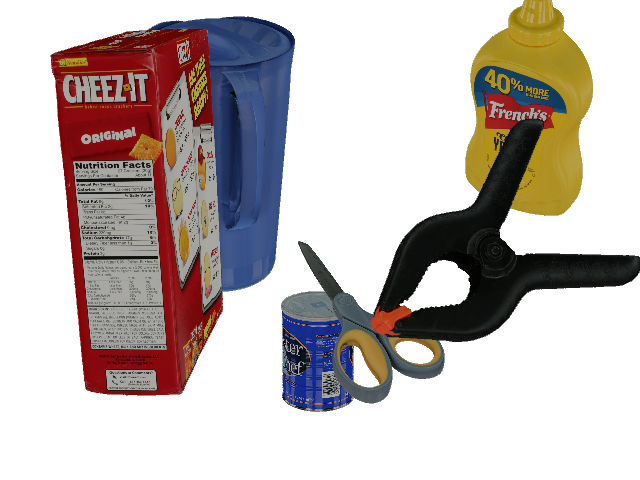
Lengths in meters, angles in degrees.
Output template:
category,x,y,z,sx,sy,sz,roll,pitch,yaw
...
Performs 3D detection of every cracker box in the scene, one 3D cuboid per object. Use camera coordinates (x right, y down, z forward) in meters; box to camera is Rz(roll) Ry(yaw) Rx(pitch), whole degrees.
category,x,y,z,sx,sy,sz,roll,pitch,yaw
cracker box,-0.115,-0.026,0.707,0.072,0.214,0.164,-1,15,5

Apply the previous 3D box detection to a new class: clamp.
category,x,y,z,sx,sy,sz,roll,pitch,yaw
clamp,0.112,0.015,0.651,0.171,0.120,0.039,-41,-12,-14

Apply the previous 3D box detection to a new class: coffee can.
category,x,y,z,sx,sy,sz,roll,pitch,yaw
coffee can,-0.003,0.153,1.492,0.103,0.140,0.103,0,17,0

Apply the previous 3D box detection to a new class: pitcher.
category,x,y,z,sx,sy,sz,roll,pitch,yaw
pitcher,-0.090,-0.073,0.980,0.145,0.243,0.149,14,32,19

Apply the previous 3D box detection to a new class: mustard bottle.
category,x,y,z,sx,sy,sz,roll,pitch,yaw
mustard bottle,0.165,-0.112,0.845,0.096,0.192,0.058,25,51,28

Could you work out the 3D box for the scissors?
category,x,y,z,sx,sy,sz,roll,pitch,yaw
scissors,0.040,0.057,0.870,0.096,0.016,0.202,-4,36,-6
